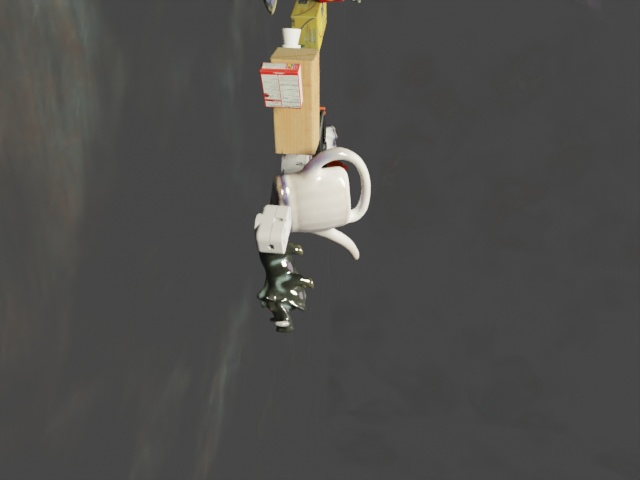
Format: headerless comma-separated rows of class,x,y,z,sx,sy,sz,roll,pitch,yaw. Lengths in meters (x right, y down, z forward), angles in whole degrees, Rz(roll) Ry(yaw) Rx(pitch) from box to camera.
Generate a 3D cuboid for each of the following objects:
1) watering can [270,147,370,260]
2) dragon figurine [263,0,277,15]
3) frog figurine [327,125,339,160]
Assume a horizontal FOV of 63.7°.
watering can,0.004,-0.059,1.166,0.106,0.224,0.339,-105,-170,-45
dragon figurine,-0.069,-0.529,0.780,0.244,0.122,0.408,-100,-166,-82
frog figurine,-0.030,-0.240,1.413,0.162,0.124,0.134,-39,156,-30
